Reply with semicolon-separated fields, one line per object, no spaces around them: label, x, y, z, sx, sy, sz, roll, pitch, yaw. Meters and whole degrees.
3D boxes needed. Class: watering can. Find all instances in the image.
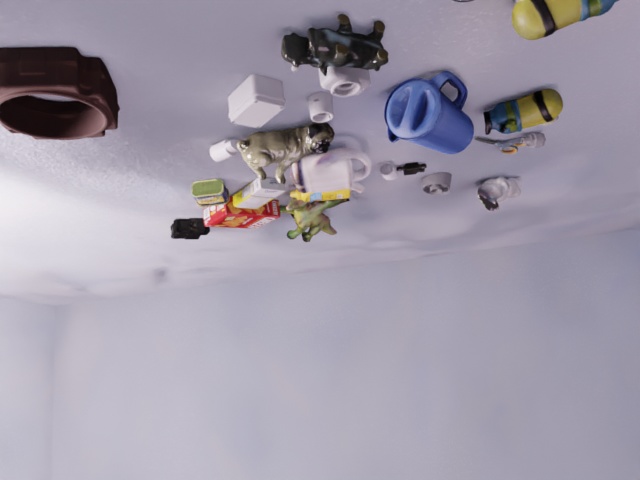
watering can;0.034;-0.180;1.465;0.224;0.105;0.344;-7;167;3

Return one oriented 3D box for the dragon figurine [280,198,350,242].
dragon figurine;0.006;-0.093;1.857;0.240;0.124;0.409;-27;159;35

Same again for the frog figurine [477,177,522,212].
frog figurine;0.651;-0.186;1.850;0.160;0.124;0.135;-43;156;-5
